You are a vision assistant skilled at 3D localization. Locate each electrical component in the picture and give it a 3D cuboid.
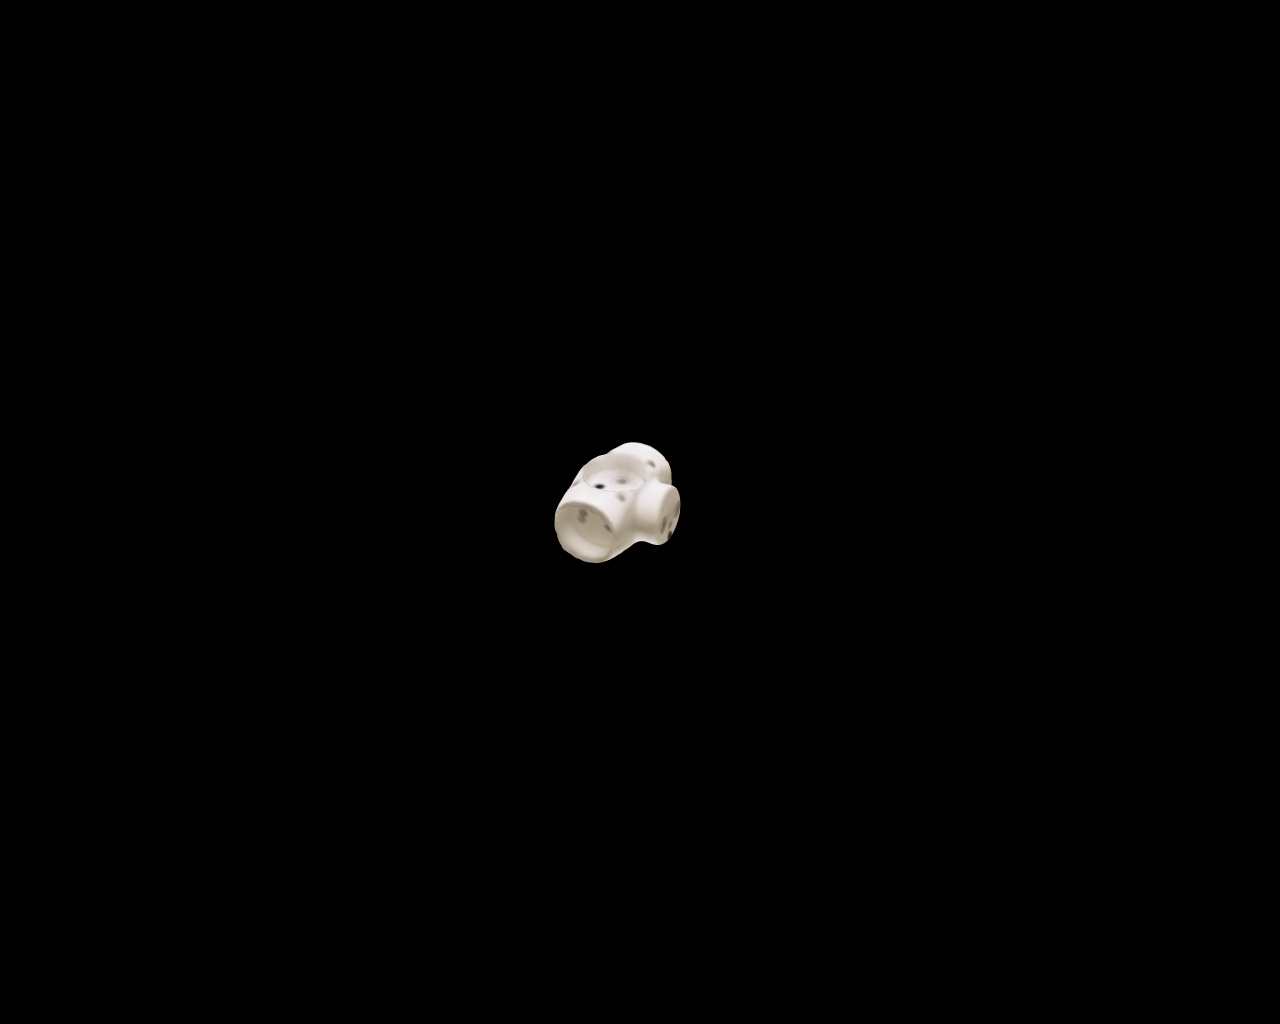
[{"bbox_3d":[0.001,-0.003,0.650,0.079,0.044,0.077,16,37,22],"label":"electrical component"}]
